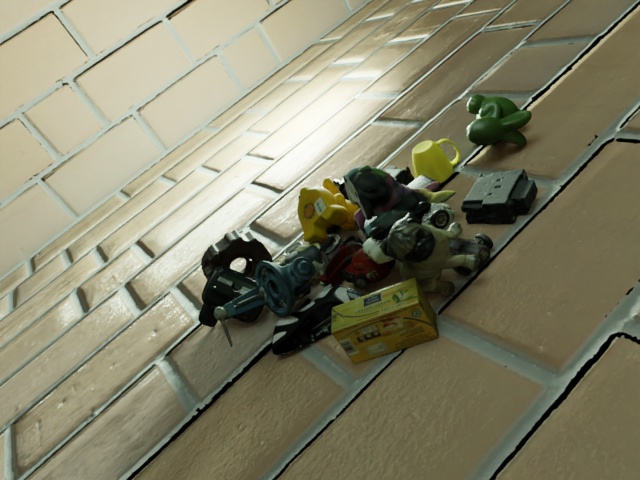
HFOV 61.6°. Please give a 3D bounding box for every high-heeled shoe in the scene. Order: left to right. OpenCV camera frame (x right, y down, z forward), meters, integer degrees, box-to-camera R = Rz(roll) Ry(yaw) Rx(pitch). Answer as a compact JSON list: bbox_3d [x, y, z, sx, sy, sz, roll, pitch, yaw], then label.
[{"bbox_3d":[0.008,0.171,1.059,0.249,0.086,0.145,-6,42,46],"label":"high-heeled shoe"}]

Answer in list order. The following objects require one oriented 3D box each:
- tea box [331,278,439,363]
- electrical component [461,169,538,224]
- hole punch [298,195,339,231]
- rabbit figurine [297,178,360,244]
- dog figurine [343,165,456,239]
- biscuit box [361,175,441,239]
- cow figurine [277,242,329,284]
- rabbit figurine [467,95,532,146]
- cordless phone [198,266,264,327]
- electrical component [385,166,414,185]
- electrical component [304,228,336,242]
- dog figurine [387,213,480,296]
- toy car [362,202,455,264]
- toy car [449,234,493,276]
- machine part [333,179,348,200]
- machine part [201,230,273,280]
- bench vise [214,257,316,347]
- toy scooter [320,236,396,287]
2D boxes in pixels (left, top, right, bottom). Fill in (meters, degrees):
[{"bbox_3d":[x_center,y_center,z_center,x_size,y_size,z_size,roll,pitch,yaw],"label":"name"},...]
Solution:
[{"bbox_3d":[0.115,0.147,0.966,0.170,0.098,0.068,-21,32,17],"label":"tea box"},{"bbox_3d":[0.375,-0.089,1.109,0.134,0.058,0.115,-1,44,45],"label":"electrical component"},{"bbox_3d":[0.013,-0.080,1.393,0.142,0.092,0.116,-17,25,-20],"label":"hole punch"},{"bbox_3d":[0.030,-0.064,1.287,0.121,0.173,0.162,-58,45,27],"label":"rabbit figurine"},{"bbox_3d":[0.175,-0.096,1.153,0.219,0.191,0.109,-22,26,-11],"label":"dog figurine"},{"bbox_3d":[0.191,-0.068,1.255,0.203,0.059,0.063,-37,28,-5],"label":"biscuit box"},{"bbox_3d":[-0.060,0.065,1.257,0.167,0.098,0.068,-16,26,19],"label":"cow figurine"},{"bbox_3d":[0.415,-0.264,1.279,0.159,0.121,0.170,15,35,27],"label":"rabbit figurine"},{"bbox_3d":[-0.217,0.163,1.282,0.089,0.147,0.184,-72,7,-53],"label":"cordless phone"},{"bbox_3d":[0.179,-0.156,1.414,0.119,0.047,0.075,6,47,49],"label":"electrical component"},{"bbox_3d":[-0.003,-0.004,1.389,0.094,0.021,0.063,-16,33,25],"label":"electrical component"},{"bbox_3d":[0.165,0.032,0.967,0.172,0.190,0.121,-56,45,29],"label":"dog figurine"},{"bbox_3d":[0.179,-0.018,1.083,0.202,0.056,0.074,-28,27,-12],"label":"toy car"},{"bbox_3d":[0.252,0.013,1.083,0.089,0.053,0.202,-46,33,-16],"label":"toy car"},{"bbox_3d":[0.081,-0.112,1.428,0.039,0.084,0.139,-12,25,-35],"label":"machine part"},{"bbox_3d":[-0.201,0.064,1.336,0.179,0.179,0.056,-38,32,-8],"label":"machine part"},{"bbox_3d":[-0.118,0.113,1.113,0.240,0.128,0.224,-24,-1,-34],"label":"bench vise"},{"bbox_3d":[0.072,0.058,1.167,0.135,0.075,0.184,-39,27,-14],"label":"toy scooter"}]
